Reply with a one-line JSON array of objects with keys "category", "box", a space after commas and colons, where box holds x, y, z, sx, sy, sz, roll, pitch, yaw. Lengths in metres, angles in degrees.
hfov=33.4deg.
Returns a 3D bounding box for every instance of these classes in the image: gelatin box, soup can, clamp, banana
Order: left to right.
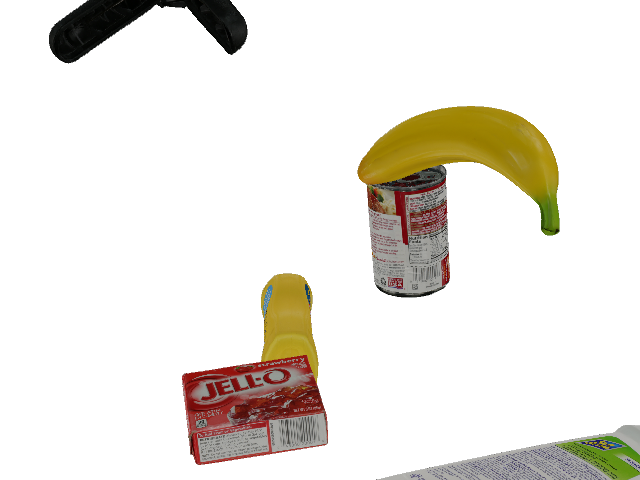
[{"category": "clamp", "box": [-0.088, -0.165, 0.681, 0.120, 0.171, 0.039, 9, -43, 11]}, {"category": "gelatin box", "box": [-0.045, 0.110, 0.707, 0.089, 0.030, 0.073, -7, 24, -8]}, {"category": "soup can", "box": [0.076, -0.010, 0.914, 0.068, 0.102, 0.068, -5, 23, 2]}, {"category": "banana", "box": [0.091, -0.057, 0.708, 0.037, 0.069, 0.198, 28, -4, -34]}]

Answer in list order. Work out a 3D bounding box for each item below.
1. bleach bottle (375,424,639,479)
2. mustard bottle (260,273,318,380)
[{"category": "bleach bottle", "box": [0.153, 0.157, 0.624, 0.250, 0.068, 0.103, -8, 20, -24]}, {"category": "mustard bottle", "box": [-0.035, 0.090, 1.139, 0.058, 0.096, 0.191, 0, 27, -3]}]
